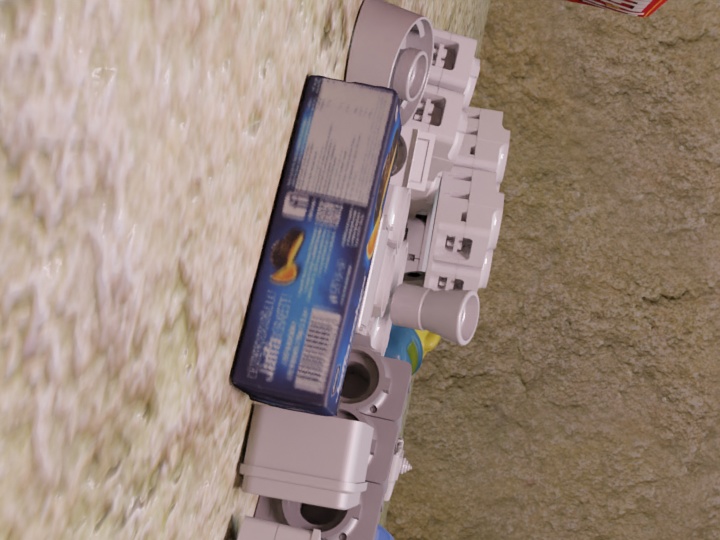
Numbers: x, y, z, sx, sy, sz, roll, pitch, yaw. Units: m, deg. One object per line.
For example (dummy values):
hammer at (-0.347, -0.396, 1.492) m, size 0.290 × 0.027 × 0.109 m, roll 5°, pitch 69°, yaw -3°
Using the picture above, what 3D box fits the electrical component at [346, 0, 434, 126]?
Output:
electrical component at (0.017, -0.158, 0.835) m, size 0.099 × 0.064 × 0.099 m, roll -55°, pitch 156°, yaw -40°

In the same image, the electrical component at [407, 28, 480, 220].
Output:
electrical component at (0.057, -0.130, 0.995) m, size 0.186 × 0.060 × 0.105 m, roll 114°, pitch -10°, yaw -71°

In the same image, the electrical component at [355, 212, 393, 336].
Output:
electrical component at (-0.016, -0.008, 0.731) m, size 0.061 × 0.061 × 0.096 m, roll 47°, pitch 55°, yaw -82°

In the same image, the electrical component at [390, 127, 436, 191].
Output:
electrical component at (0.008, -0.085, 0.774) m, size 0.064 × 0.081 × 0.042 m, roll -157°, pitch -102°, yaw -74°

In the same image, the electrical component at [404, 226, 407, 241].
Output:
electrical component at (0.020, -0.034, 1.052) m, size 0.040 × 0.046 × 0.040 m, roll 12°, pitch 90°, yaw -83°

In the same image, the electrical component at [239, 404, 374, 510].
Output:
electrical component at (-0.035, 0.130, 0.744) m, size 0.113 × 0.078 × 0.057 m, roll 67°, pitch 32°, yaw -79°

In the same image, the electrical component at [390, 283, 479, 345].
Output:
electrical component at (0.057, 0.032, 0.857) m, size 0.044 × 0.065 × 0.044 m, roll -34°, pitch 129°, yaw -56°

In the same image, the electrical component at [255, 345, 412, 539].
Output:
electrical component at (-0.018, 0.139, 0.841) m, size 0.061 × 0.089 × 0.150 m, roll 88°, pitch 16°, yaw -66°

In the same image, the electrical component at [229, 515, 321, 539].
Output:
electrical component at (-0.077, 0.268, 0.698) m, size 0.105 × 0.060 × 0.186 m, roll 92°, pitch 12°, yaw -56°

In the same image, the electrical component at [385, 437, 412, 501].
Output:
electrical component at (0.006, 0.207, 1.140) m, size 0.062 × 0.096 × 0.061 m, roll -42°, pitch 144°, yaw -80°

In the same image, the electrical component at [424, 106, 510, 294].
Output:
electrical component at (0.107, -0.066, 1.071) m, size 0.105 × 0.060 × 0.186 m, roll 96°, pitch 4°, yaw -46°

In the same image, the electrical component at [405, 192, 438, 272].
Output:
electrical component at (0.059, -0.081, 1.236) m, size 0.105 × 0.060 × 0.186 m, roll -65°, pitch 165°, yaw -63°

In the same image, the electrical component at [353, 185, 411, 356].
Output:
electrical component at (0.000, 0.000, 0.882) m, size 0.186 × 0.060 × 0.105 m, roll 87°, pitch 16°, yaw -65°
